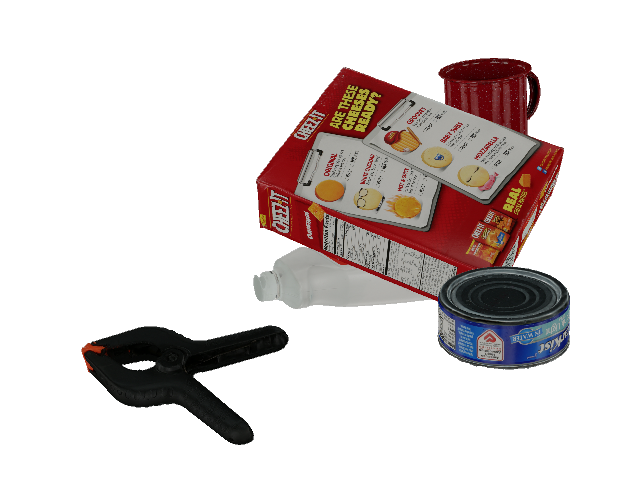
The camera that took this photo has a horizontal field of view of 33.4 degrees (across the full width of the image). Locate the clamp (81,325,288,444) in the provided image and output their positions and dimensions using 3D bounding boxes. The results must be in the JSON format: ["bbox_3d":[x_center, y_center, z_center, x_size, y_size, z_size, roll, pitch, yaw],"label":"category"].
[{"bbox_3d":[-0.112,0.103,0.896,0.172,0.039,0.120,15,39,17],"label":"clamp"}]

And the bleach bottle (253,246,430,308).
[{"bbox_3d":[0.054,0.034,1.150,0.250,0.068,0.103,-10,31,-20],"label":"bleach bottle"}]

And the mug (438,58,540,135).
[{"bbox_3d":[0.179,-0.139,1.097,0.117,0.081,0.093,-20,26,-30],"label":"mug"}]

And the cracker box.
[{"bbox_3d":[0.077,-0.044,0.913,0.214,0.164,0.072,22,-37,17],"label":"cracker box"}]

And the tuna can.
[{"bbox_3d":[0.119,0.048,0.694,0.086,0.034,0.086,-3,23,1],"label":"tuna can"}]
